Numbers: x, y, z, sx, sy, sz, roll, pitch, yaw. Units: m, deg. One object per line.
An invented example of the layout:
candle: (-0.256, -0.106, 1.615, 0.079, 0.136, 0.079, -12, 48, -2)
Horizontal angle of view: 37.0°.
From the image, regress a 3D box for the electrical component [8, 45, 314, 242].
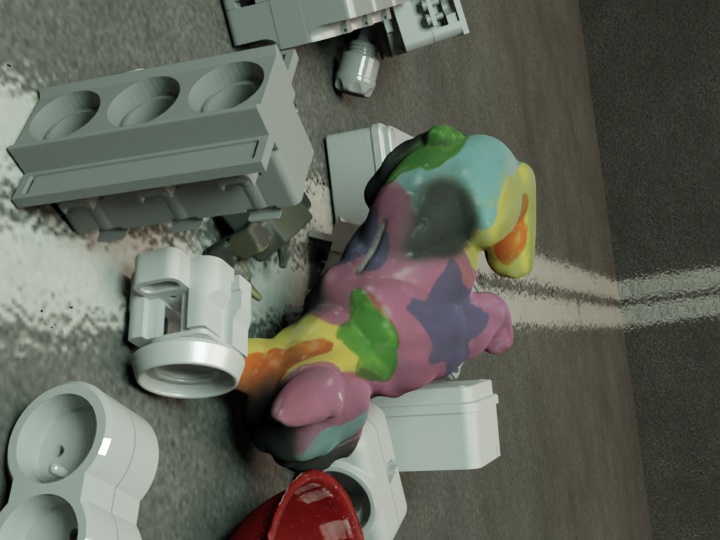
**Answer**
electrical component: (-0.088, -0.056, 0.498, 0.063, 0.121, 0.078, 66, 25, -42)

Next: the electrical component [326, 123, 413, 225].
electrical component: (0.020, -0.057, 0.891, 0.109, 0.056, 0.108, 6, 77, -70)

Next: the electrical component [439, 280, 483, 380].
electrical component: (0.054, 0.032, 0.831, 0.061, 0.061, 0.096, 56, 47, -27)

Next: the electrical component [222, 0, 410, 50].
electrical component: (-0.028, -0.198, 0.766, 0.150, 0.089, 0.061, -46, 125, -66)

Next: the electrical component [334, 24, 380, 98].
electrical component: (0.001, -0.177, 0.897, 0.035, 0.035, 0.061, 10, 95, -69)

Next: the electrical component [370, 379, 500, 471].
electrical component: (0.042, 0.115, 0.796, 0.078, 0.113, 0.057, 3, 82, -70)

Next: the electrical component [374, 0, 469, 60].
electrical component: (0.036, -0.241, 0.920, 0.186, 0.060, 0.105, -107, 178, -79)

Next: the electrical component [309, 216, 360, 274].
electrical component: (0.000, 0.000, 0.796, 0.042, 0.081, 0.063, 44, 64, -59)

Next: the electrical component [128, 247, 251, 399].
electrical component: (-0.088, 0.031, 0.557, 0.078, 0.058, 0.057, 48, 35, -57)

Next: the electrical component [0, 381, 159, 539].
electrical component: (-0.114, 0.124, 0.452, 0.073, 0.052, 0.138, 52, 36, -54)

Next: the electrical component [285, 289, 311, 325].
electrical component: (-0.026, 0.053, 0.738, 0.043, 0.043, 0.081, -26, 106, -69)

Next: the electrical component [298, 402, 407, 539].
electrical component: (-0.008, 0.145, 0.734, 0.059, 0.054, 0.095, -45, 124, -66)
